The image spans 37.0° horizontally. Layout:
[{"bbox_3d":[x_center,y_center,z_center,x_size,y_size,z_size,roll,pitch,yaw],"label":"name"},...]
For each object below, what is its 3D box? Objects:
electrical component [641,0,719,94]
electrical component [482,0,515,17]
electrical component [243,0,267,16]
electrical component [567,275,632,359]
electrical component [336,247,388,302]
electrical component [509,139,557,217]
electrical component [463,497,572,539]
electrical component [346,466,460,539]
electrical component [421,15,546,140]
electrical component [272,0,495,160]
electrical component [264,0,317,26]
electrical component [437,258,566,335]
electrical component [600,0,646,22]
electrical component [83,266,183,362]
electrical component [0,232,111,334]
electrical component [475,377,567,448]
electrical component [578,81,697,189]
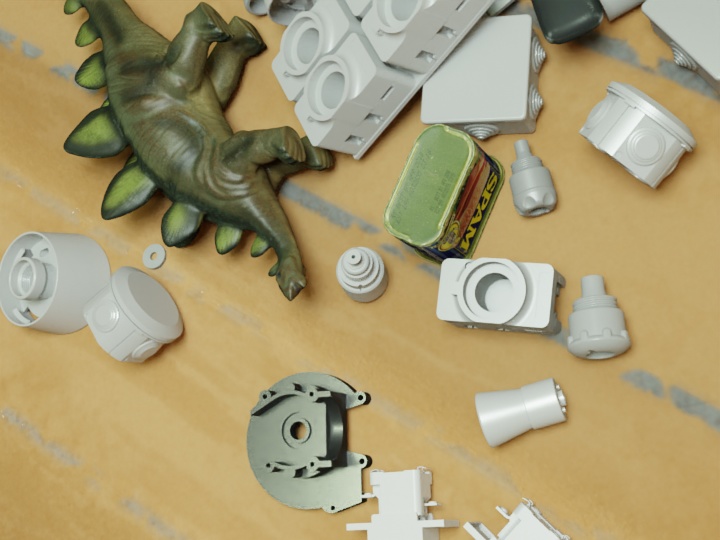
[{"bbox_3d":[0.280,-0.195,0.824,0.100,0.048,0.099,-43,68,10],"label":"electrical component"},{"bbox_3d":[0.096,-0.253,0.903,0.042,0.064,0.081,-40,68,12],"label":"electrical component"},{"bbox_3d":[-0.096,-0.271,0.995,0.045,0.045,0.055,-33,69,13],"label":"electrical component"},{"bbox_3d":[0.181,0.035,0.824,0.048,0.048,0.062,-9,70,20],"label":"electrical component"},{"bbox_3d":[0.000,0.000,0.889,0.040,0.078,0.040,-2,74,7],"label":"electrical component"},{"bbox_3d":[0.137,-0.076,0.868,0.035,0.035,0.061,-17,71,18],"label":"electrical component"},{"bbox_3d":[0.122,0.211,0.814,0.081,0.042,0.063,43,95,23],"label":"electrical component"},{"bbox_3d":[0.034,0.190,0.854,0.081,0.042,0.063,-7,76,20],"label":"electrical component"},{"bbox_3d":[0.102,-0.158,0.890,0.100,0.048,0.099,1,80,22],"label":"electrical component"},{"bbox_3d":[0.011,-0.197,0.884,0.186,0.060,0.105,-47,55,31],"label":"electrical component"},{"bbox_3d":[-0.040,-0.254,0.940,0.099,0.099,0.064,-29,65,15],"label":"electrical component"},{"bbox_3d":[0.111,0.021,0.848,0.089,0.056,0.050,4,81,23],"label":"electrical component"},{"bbox_3d":[0.226,-0.238,0.858,0.081,0.043,0.043,-28,71,15],"label":"electrical component"},{"bbox_3d":[-0.202,0.041,0.959,0.051,0.080,0.080,-39,68,17],"label":"electrical component"},{"bbox_3d":[-0.295,0.011,1.024,0.099,0.064,0.099,-6,80,35],"label":"electrical component"},{"bbox_3d":[0.127,0.108,0.833,0.065,0.044,0.044,-18,73,13],"label":"electrical component"},{"bbox_3d":[0.211,-0.103,0.819,0.080,0.080,0.051,42,102,23],"label":"electrical component"}]
